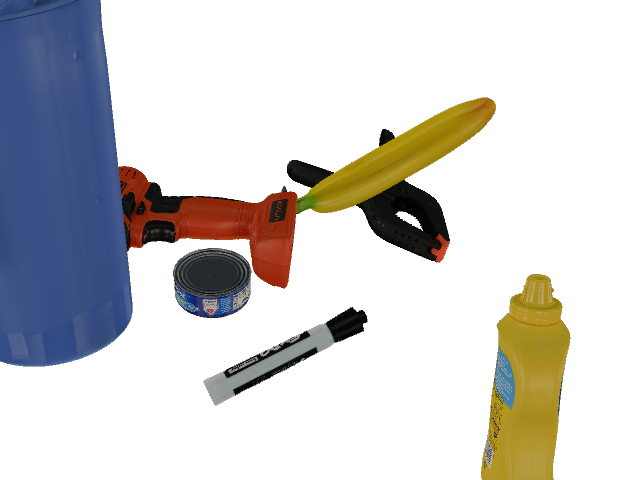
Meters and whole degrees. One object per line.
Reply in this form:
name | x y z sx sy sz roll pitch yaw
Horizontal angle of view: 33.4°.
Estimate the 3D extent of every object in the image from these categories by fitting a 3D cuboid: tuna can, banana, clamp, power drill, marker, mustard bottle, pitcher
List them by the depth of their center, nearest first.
pitcher | -0.196 -0.040 0.675 0.149 0.243 0.145 -8 27 -8
marker | -0.022 0.078 0.735 0.121 0.020 0.020 -26 4 -9
mustard bottle | 0.169 0.120 0.873 0.058 0.192 0.096 3 18 1
power drill | -0.116 -0.006 0.903 0.187 0.057 0.184 8 28 0
banana | 0.067 -0.069 0.945 0.198 0.037 0.069 -29 7 10
tuna can | -0.119 0.047 1.181 0.086 0.034 0.086 2 37 -1
clamp | 0.069 -0.049 1.265 0.164 0.036 0.210 -16 52 -29
